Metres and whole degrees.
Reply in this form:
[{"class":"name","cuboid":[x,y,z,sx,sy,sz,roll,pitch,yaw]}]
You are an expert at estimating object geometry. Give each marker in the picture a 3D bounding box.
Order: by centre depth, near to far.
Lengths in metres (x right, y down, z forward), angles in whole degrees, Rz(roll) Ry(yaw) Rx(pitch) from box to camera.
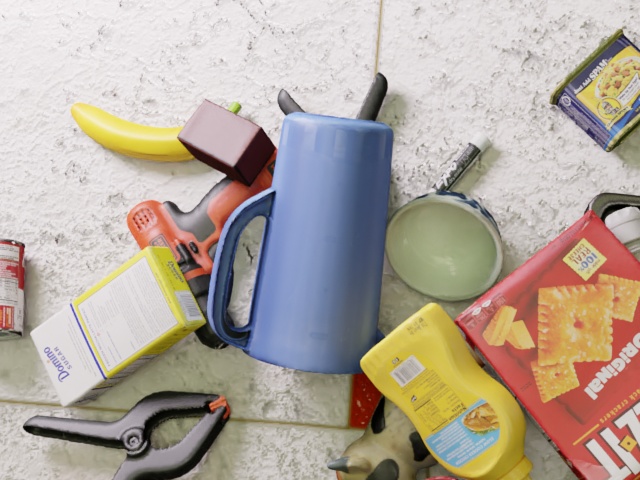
[{"class":"marker","cuboid":[0.135,-0.063,1.123,0.020,0.020,0.121,39,85,15]}]

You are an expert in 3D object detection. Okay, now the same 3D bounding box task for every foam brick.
[{"class":"foam brick","cuboid":[-0.095,-0.099,1.094,0.078,0.053,0.051,28,80,24]}]

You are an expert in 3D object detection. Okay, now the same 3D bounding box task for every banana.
[{"class":"banana","cuboid":[-0.185,-0.119,1.181,0.198,0.037,0.069,2,57,8]}]

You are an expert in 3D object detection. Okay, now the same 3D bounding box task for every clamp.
[{"class":"clamp","cuboid":[-0.194,0.206,1.086,0.210,0.036,0.165,-31,60,-12]},{"class":"clamp","cuboid":[0.031,-0.099,1.138,0.120,0.039,0.171,-19,79,9]}]

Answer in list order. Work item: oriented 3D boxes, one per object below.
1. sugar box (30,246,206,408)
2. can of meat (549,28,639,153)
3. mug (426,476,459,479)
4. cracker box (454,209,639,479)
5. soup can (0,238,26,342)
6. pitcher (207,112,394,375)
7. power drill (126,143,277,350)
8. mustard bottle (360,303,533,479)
[{"class":"sugar box","cuboid":[-0.209,0.091,1.097,0.176,0.048,0.093,-34,74,23]},{"class":"can of meat","cuboid":[0.303,-0.152,1.100,0.102,0.057,0.084,-43,76,-3]},{"class":"mug","cuboid":[0.104,0.266,0.951,0.093,0.081,0.117,27,88,10]},{"class":"cracker box","cuboid":[0.250,0.106,0.962,0.164,0.072,0.214,-38,74,0]},{"class":"soup can","cuboid":[-0.352,0.054,1.144,0.068,0.068,0.102,-5,76,8]},{"class":"pitcher","cuboid":[-0.007,0.001,1.030,0.145,0.149,0.243,10,97,28]},{"class":"power drill","cuboid":[-0.091,-0.002,1.123,0.187,0.057,0.184,-34,73,-1]},{"class":"mustard bottle","cuboid":[0.128,0.156,0.960,0.192,0.058,0.096,51,123,8]}]
